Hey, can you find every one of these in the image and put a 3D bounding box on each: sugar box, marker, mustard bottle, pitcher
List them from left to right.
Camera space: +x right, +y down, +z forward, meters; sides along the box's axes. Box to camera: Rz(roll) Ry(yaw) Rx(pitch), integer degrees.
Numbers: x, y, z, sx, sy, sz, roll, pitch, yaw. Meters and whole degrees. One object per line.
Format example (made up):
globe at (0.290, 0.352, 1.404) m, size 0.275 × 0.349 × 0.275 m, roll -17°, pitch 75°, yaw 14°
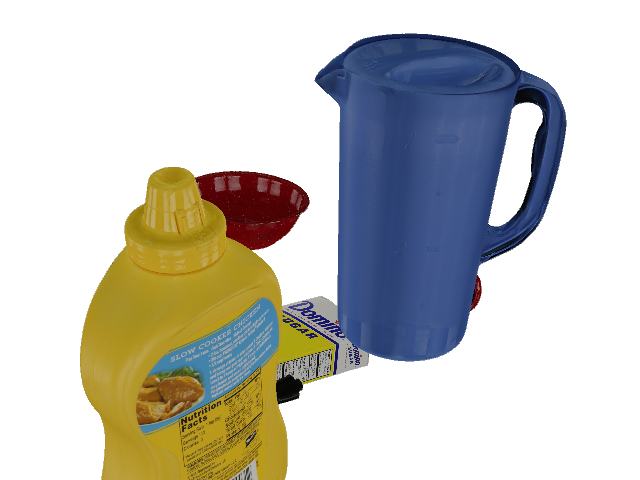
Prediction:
mustard bottle at (-0.058, 0.055, 0.469) m, size 0.096 × 0.192 × 0.058 m, roll -28°, pitch 44°, yaw -35°
marker at (-0.067, 0.121, 0.761) m, size 0.120 × 0.020 × 0.020 m, roll -17°, pitch 7°, yaw -26°
sugar box at (-0.047, 0.109, 1.074) m, size 0.175 × 0.048 × 0.093 m, roll -16°, pitch 33°, yaw -30°
pitcher at (0.085, -0.030, 0.835) m, size 0.144 × 0.243 × 0.149 m, roll -22°, pitch 38°, yaw -38°

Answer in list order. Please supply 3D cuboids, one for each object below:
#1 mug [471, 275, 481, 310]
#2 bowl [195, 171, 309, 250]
mug at (0.132, 0.051, 1.247) m, size 0.117 × 0.081 × 0.093 m, roll 13°, pitch 25°, yaw 22°
bowl at (-0.096, -0.031, 1.320) m, size 0.162 × 0.055 × 0.162 m, roll 4°, pitch 25°, yaw -2°
